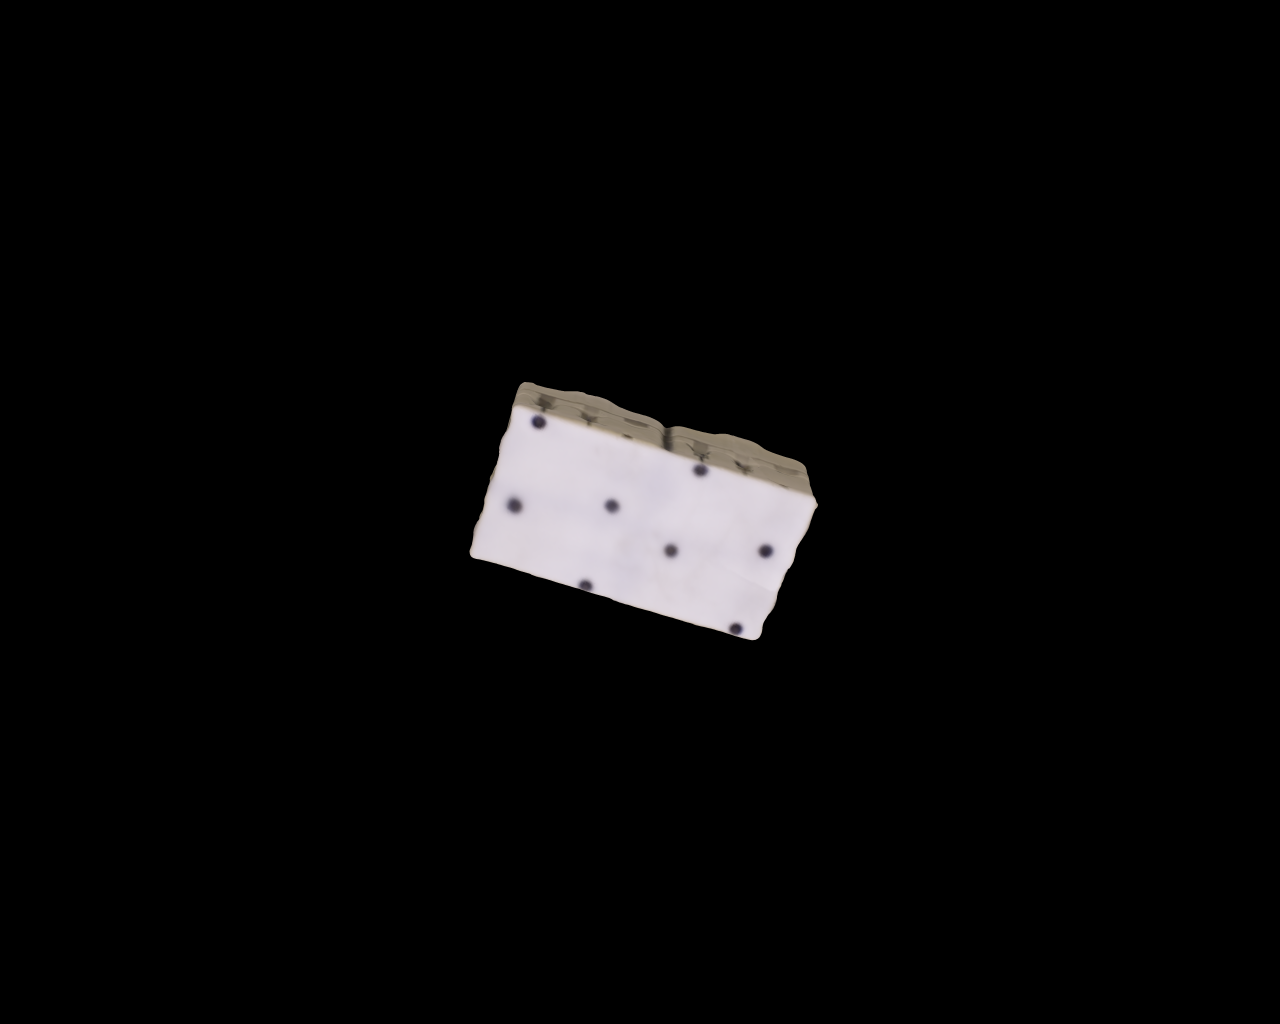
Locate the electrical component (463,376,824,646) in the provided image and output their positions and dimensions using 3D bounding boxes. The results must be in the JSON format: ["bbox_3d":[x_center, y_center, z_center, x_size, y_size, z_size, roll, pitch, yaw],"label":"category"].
[{"bbox_3d":[0.001,-0.003,0.650,0.186,0.105,0.060,17,22,-7],"label":"electrical component"}]
